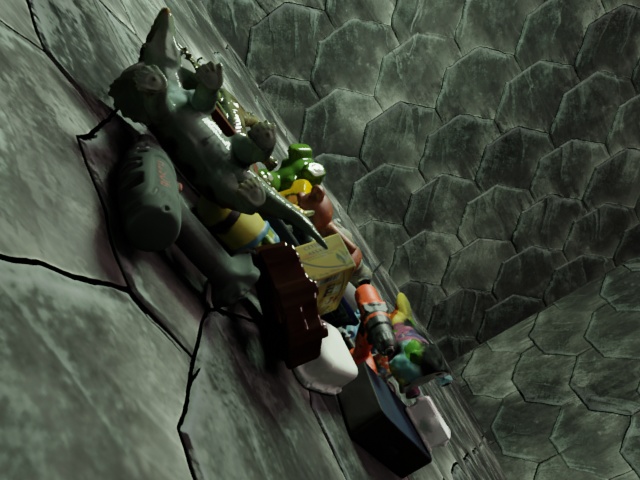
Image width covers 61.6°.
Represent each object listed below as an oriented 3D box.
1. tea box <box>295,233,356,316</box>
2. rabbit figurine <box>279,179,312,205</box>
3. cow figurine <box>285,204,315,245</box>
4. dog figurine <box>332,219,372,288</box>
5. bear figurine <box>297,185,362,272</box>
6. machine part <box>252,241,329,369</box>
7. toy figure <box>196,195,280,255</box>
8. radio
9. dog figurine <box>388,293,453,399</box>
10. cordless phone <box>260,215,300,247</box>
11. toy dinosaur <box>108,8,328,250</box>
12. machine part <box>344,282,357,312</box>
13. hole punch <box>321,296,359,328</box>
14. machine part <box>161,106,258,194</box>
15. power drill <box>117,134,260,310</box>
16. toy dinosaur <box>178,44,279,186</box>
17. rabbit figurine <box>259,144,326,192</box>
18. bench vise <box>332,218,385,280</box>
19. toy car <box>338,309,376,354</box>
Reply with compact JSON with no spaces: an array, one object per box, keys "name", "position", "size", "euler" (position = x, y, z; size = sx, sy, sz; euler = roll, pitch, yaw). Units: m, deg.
[{"name":"tea box","position":[-0.012,0.070,0.883],"size":[0.068,0.098,0.169],"euler":[63,-24,23]},{"name":"rabbit figurine","position":[-0.046,-0.032,1.255],"size":[0.173,0.122,0.162],"euler":[77,-13,-53]},{"name":"cow figurine","position":[-0.036,-0.005,1.029],"size":[0.098,0.068,0.167],"euler":[-48,-125,59]},{"name":"dog figurine","position":[0.074,0.050,1.316],"size":[0.190,0.121,0.172],"euler":[36,-7,-14]},{"name":"bear figurine","position":[0.000,-0.006,1.119],"size":[0.195,0.132,0.120],"euler":[55,-29,-16]},{"name":"machine part","position":[-0.046,0.089,0.760],"size":[0.179,0.056,0.179],"euler":[164,-90,-73]},{"name":"toy figure","position":[-0.121,-0.012,0.860],"size":[0.180,0.082,0.089],"euler":[57,7,-20]},{"name":"radio","position":[0.116,0.331,0.989],"size":[0.229,0.073,0.131],"euler":[52,9,-39]},{"name":"dog figurine","position":[0.174,0.206,1.111],"size":[0.219,0.108,0.191],"euler":[65,5,32]},{"name":"cordless phone","position":[-0.100,-0.020,1.006],"size":[0.146,0.089,0.184],"euler":[54,5,-18]},{"name":"toy dinosaur","position":[-0.155,-0.128,0.754],"size":[0.404,0.131,0.192],"euler":[56,-21,-6]},{"name":"machine part","position":[0.033,0.115,1.272],"size":[0.243,0.079,0.079],"euler":[49,12,-50]},{"name":"hole punch","position":[0.012,0.134,1.069],"size":[0.142,0.092,0.116],"euler":[52,6,-10]},{"name":"machine part","position":[-0.198,-0.162,0.949],"size":[0.201,0.087,0.201],"euler":[55,9,-27]},{"name":"power drill","position":[-0.165,-0.026,0.669],"size":[0.207,0.086,0.232],"euler":[58,3,-28]},{"name":"toy dinosaur","position":[-0.218,-0.280,1.213],"size":[0.198,0.105,0.472],"euler":[39,15,-54]},{"name":"rabbit figurine","position":[-0.098,-0.147,1.309],"size":[0.121,0.170,0.159],"euler":[63,-31,22]},{"name":"bench vise","position":[0.052,0.026,1.486],"size":[0.240,0.129,0.223],"euler":[40,17,0]},{"name":"toy car","position":[0.103,0.211,1.240],"size":[0.109,0.103,0.161],"euler":[57,7,6]}]
